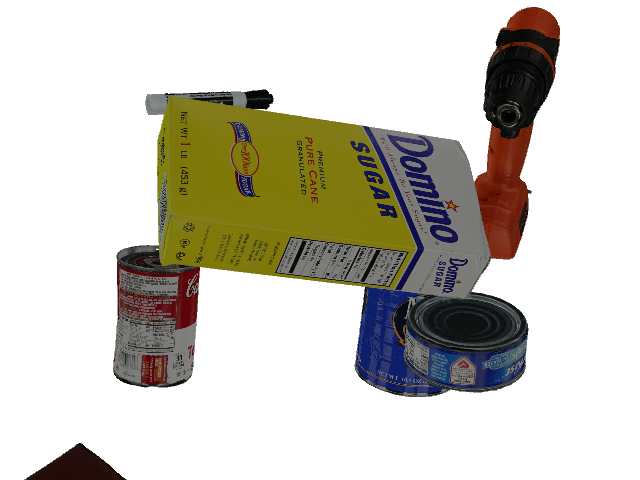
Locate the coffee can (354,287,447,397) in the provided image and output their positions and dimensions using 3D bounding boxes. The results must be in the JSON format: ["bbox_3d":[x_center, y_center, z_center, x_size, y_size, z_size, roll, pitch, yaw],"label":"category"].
[{"bbox_3d":[0.091,0.065,1.031,0.103,0.140,0.103,5,21,-2],"label":"coffee can"}]

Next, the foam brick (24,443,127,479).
[{"bbox_3d":[-0.098,0.138,0.464,0.078,0.051,0.052,27,45,35],"label":"foam brick"}]

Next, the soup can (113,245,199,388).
[{"bbox_3d":[-0.135,0.062,0.875,0.068,0.102,0.068,5,15,-1],"label":"soup can"}]

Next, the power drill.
[{"bbox_3d":[0.155,-0.081,0.881,0.057,0.188,0.184,15,35,11],"label":"power drill"}]

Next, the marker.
[{"bbox_3d":[-0.101,-0.129,0.990,0.121,0.020,0.020,-6,2,-23],"label":"marker"}]

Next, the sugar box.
[{"bbox_3d":[0.000,-0.024,0.587,0.176,0.093,0.048,5,-41,-14],"label":"sugar box"}]

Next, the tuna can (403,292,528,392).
[{"bbox_3d":[0.102,0.069,0.745,0.086,0.034,0.086,0,25,0],"label":"tuna can"}]
